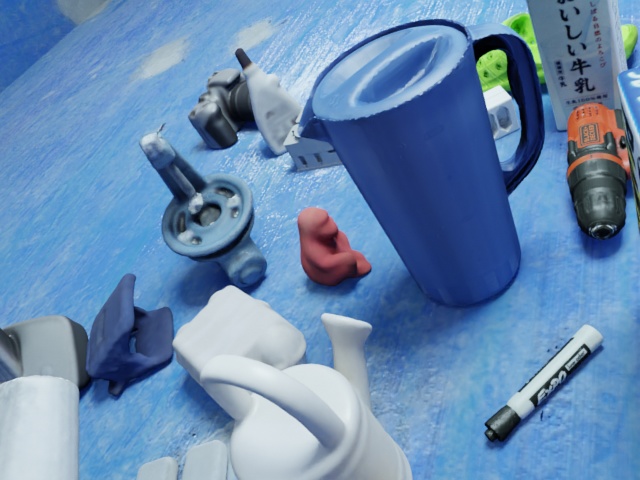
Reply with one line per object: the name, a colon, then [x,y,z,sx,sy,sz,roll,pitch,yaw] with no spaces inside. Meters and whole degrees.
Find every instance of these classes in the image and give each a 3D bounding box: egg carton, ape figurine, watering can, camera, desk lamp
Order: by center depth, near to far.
watering can: [-0.012,0.133,0.411,0.100,0.195,0.173,-14,41,23]
desk lamp: [-0.172,0.211,0.423,0.117,0.214,0.203,-22,38,13]
egg carton: [-0.083,0.112,0.591,0.107,0.070,0.149,-47,39,-18]
ape figurine: [0.006,0.002,0.633,0.076,0.092,0.078,-16,40,21]
camera: [-0.146,-0.243,1.013,0.136,0.101,0.143,12,55,43]

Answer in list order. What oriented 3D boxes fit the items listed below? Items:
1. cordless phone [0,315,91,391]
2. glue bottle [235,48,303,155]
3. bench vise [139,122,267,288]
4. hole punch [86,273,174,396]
cordless phone: [-0.375,0.120,0.697,0.147,0.186,0.094,-16,40,21]
glue bottle: [-0.079,-0.216,0.874,0.078,0.174,0.037,-32,37,1]
bench vise: [-0.168,-0.052,0.713,0.206,0.220,0.122,21,61,47]
hole punch: [-0.240,0.111,0.687,0.101,0.091,0.108,-30,37,4]
